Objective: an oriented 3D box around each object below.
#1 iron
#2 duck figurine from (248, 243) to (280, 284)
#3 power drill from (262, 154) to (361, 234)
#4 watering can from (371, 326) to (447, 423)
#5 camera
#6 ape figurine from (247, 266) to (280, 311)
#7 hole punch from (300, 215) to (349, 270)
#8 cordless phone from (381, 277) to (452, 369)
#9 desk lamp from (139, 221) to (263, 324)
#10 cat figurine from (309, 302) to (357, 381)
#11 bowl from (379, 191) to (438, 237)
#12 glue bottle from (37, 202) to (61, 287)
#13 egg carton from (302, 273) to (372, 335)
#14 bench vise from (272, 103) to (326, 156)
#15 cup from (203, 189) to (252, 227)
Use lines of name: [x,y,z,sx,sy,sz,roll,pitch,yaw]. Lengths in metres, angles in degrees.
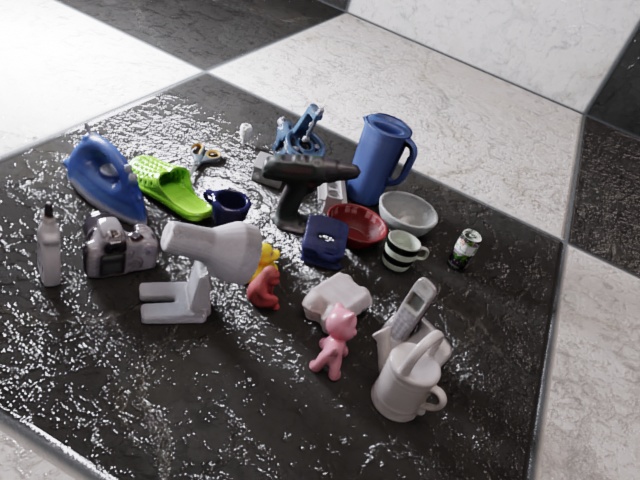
iron: [-0.468,-0.152,1.298,0.257,0.141,0.119,37,40,22]
duck figurine: [-0.134,0.045,1.247,0.105,0.086,0.077,-3,42,-28]
power drill: [-0.037,-0.120,1.399,0.230,0.208,0.075,12,37,-10]
watering can: [0.163,0.233,1.051,0.172,0.194,0.101,28,37,11]
camera: [-0.418,-0.007,1.170,0.143,0.101,0.136,-9,45,-33]
ape figurine: [-0.109,0.094,1.190,0.076,0.092,0.078,17,36,-4]
hole punch: [0.012,0.005,1.361,0.109,0.091,0.101,14,37,-7]
cordless phone: [0.208,0.178,1.150,0.094,0.185,0.147,-21,52,-41]
desk lamp: [-0.227,0.055,1.083,0.204,0.213,0.117,1,40,-24]
cat figurine: [0.035,0.188,1.115,0.067,0.118,0.128,20,36,2]
bowl: [0.231,-0.058,1.555,0.167,0.075,0.167,13,37,-9]
glue bottle: [-0.501,0.001,1.060,0.037,0.173,0.078,-8,44,-32]
egg carton: [0.037,0.133,1.226,0.107,0.069,0.151,37,40,22]
bench vise: [-0.063,-0.301,1.609,0.207,0.220,0.122,36,40,22]
cup: [-0.225,-0.063,1.336,0.117,0.095,0.092,23,36,5]
